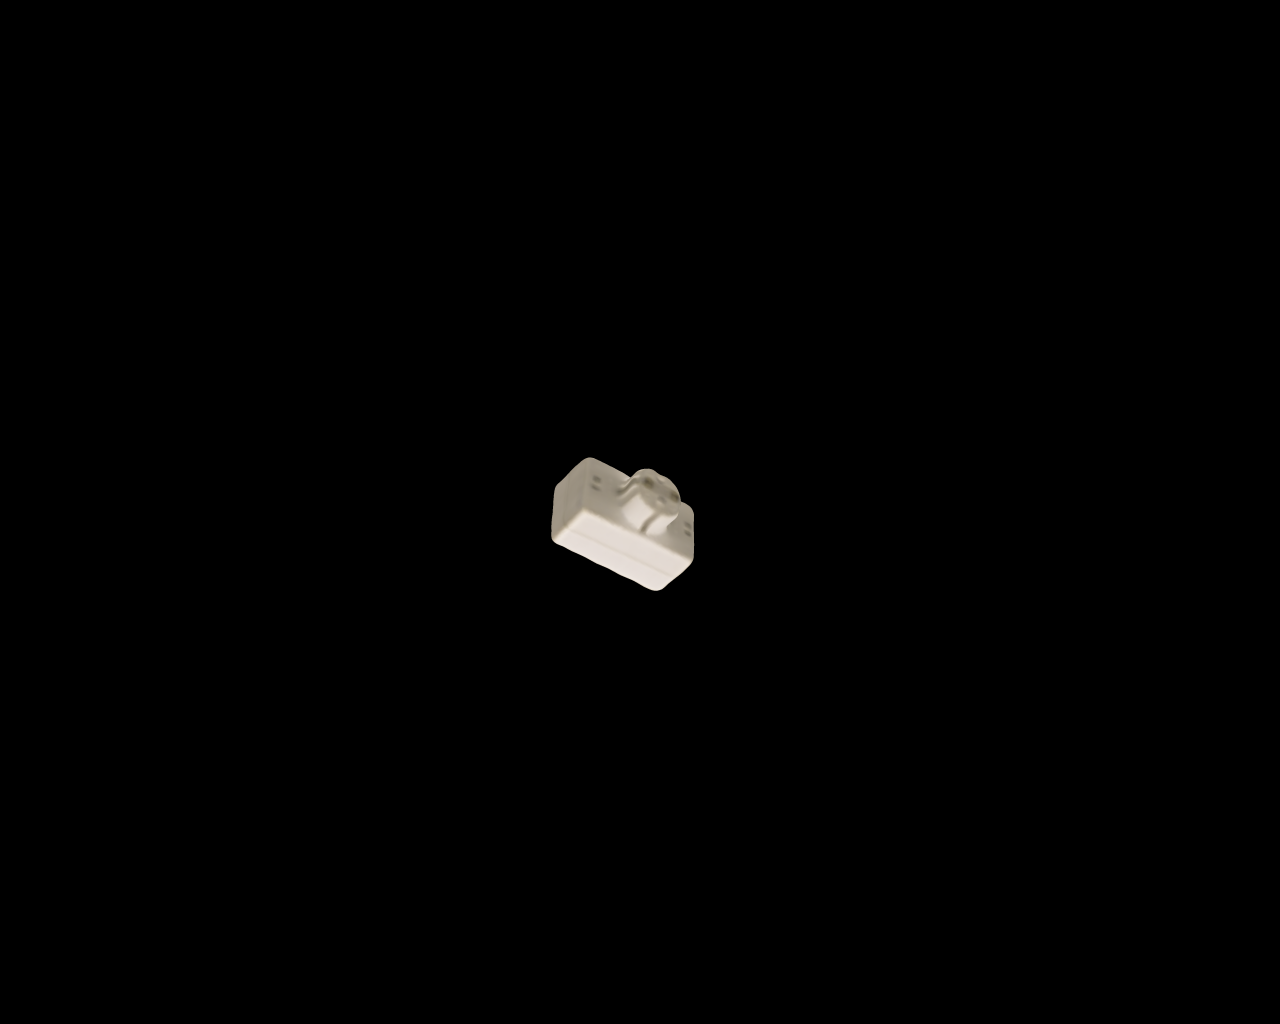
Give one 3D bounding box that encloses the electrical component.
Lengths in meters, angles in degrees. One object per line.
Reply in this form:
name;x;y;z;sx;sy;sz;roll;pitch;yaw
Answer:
electrical component;0.001;-0.003;0.650;0.083;0.047;0.075;26;-49;-25
